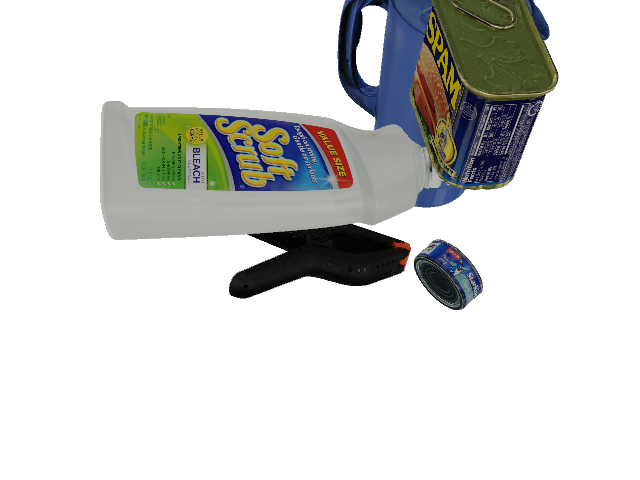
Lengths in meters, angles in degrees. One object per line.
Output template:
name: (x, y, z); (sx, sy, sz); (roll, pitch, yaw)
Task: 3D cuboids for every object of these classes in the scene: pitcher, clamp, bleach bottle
pitcher: (0.105, -0.149, 1.039); (0.144, 0.149, 0.243); (-25, -31, -24)
clamp: (-0.009, 0.014, 1.034); (0.209, 0.036, 0.164); (8, 29, -14)
bleach bottle: (-0.031, -0.055, 0.781); (0.250, 0.102, 0.068); (-3, -29, -4)

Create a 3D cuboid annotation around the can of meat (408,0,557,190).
can of meat: (0.092, -0.093, 0.636); (0.057, 0.102, 0.084); (-4, -37, -12)

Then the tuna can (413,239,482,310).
tuna can: (0.153, 0.042, 1.290); (0.033, 0.086, 0.086); (-40, 15, -19)
